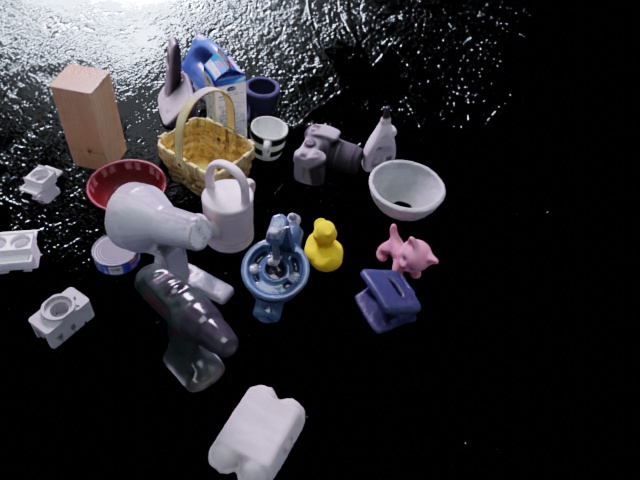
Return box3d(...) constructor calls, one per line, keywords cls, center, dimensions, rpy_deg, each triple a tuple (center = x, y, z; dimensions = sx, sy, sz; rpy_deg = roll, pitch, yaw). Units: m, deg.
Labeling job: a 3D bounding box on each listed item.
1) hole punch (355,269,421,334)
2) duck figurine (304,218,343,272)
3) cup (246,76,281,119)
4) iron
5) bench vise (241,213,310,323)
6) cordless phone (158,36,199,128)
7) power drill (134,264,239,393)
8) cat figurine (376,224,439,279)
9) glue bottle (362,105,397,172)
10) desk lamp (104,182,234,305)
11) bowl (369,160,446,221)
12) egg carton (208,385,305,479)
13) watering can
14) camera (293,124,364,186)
box3d(cls="hole punch", center=(0.128, 0.101, 1.061), dimensions=(0.101, 0.091, 0.108), rpy_deg=(-17, 52, -21))
box3d(cls="duck figurine", center=(0.010, 0.004, 1.138), dimensions=(0.077, 0.086, 0.104), rpy_deg=(-9, 50, -14))
box3d(cls="cup", center=(-0.156, -0.341, 1.423), dimensions=(0.118, 0.095, 0.091), rpy_deg=(-18, 52, -21))
box3d(cls="iron", center=(-0.255, -0.431, 1.461), dimensions=(0.119, 0.141, 0.257), rpy_deg=(-30, 57, -29))
box3d(cls="bench vise", center=(-0.081, 0.013, 1.028), dimensions=(0.121, 0.220, 0.207), rpy_deg=(-1, 48, -7))
box3d(cls="cordless phone", center=(-0.346, -0.376, 1.371), dimensions=(0.094, 0.185, 0.147), rpy_deg=(-13, 51, -17))
box3d(cls="power drill", center=(-0.203, 0.147, 0.900), dimensions=(0.229, 0.208, 0.076), rpy_deg=(39, 55, 25))
box3d(cls="cat figurine", center=(0.171, 0.023, 1.118), dimensions=(0.067, 0.118, 0.127), rpy_deg=(-19, 53, -22))
box3d(cls="glue bottle", center=(0.143, -0.233, 1.309), dimensions=(0.078, 0.173, 0.037), rpy_deg=(-10, 50, -15))
box3d(cls="desk lamp", center=(-0.259, 0.016, 1.008), dimensions=(0.203, 0.213, 0.118), rpy_deg=(25, 50, 15))
box3d(cls="bowl", center=(0.185, -0.096, 1.257), dimensions=(0.167, 0.075, 0.167), rpy_deg=(4, 48, -4))
box3d(cls="egg carton", center=(-0.092, 0.298, 0.871), dimensions=(0.107, 0.069, 0.150), rpy_deg=(22, 49, 13))
box3d(cls="watering can", center=(-0.180, -0.067, 1.106), dimensions=(0.101, 0.194, 0.173), rpy_deg=(9, 48, 2))
box3d(cls="camera", center=(0.024, -0.197, 1.311), dimensions=(0.136, 0.101, 0.143), rpy_deg=(19, 49, 10))
